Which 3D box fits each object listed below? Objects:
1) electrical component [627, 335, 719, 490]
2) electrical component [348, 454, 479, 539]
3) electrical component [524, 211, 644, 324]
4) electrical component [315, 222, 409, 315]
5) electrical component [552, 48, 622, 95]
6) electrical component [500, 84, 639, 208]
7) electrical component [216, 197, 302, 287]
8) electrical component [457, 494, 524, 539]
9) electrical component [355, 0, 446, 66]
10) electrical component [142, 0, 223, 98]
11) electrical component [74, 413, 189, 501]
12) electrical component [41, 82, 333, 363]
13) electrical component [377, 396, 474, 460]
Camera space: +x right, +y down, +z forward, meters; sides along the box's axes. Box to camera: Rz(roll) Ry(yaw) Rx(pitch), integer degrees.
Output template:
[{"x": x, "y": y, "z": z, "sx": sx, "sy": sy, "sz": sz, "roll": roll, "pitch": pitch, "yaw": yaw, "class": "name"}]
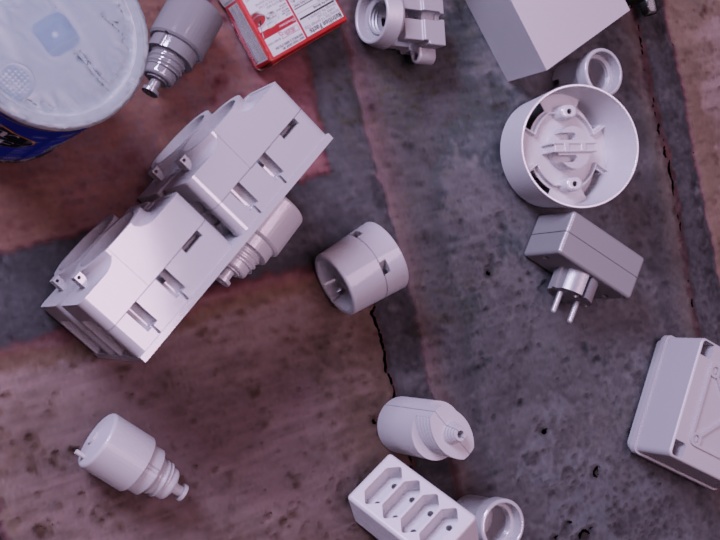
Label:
[{"x": 0.301, "y": 0.126, "z": 0.937, "sx": 0.109, "sy": 0.056, "sz": 0.108, "roll": 27, "pitch": 75, "yaw": -25, "class": "electrical component"}, {"x": 0.041, "y": 0.191, "z": 0.788, "sx": 0.047, "sy": 0.083, "sz": 0.075, "roll": -42, "pitch": 145, "yaw": -23, "class": "electrical component"}, {"x": 0.177, "y": 0.006, "z": 0.880, "sx": 0.083, "sy": 0.047, "sz": 0.075, "roll": 30, "pitch": 74, "yaw": -24, "class": "electrical component"}, {"x": 0.000, "y": 0.000, "z": 0.781, "sx": 0.047, "sy": 0.055, "sz": 0.055, "roll": -31, "pitch": 102, "yaw": -22, "class": "electrical component"}, {"x": 0.188, "y": -0.160, "z": 0.894, "sx": 0.040, "sy": 0.046, "sz": 0.040, "roll": 1, "pitch": 87, "yaw": -29, "class": "electrical component"}, {"x": 0.166, "y": -0.097, "z": 0.869, "sx": 0.099, "sy": 0.064, "sz": 0.099, "roll": 1, "pitch": 87, "yaw": -28, "class": "electrical component"}, {"x": -0.074, "y": -0.022, "z": 0.749, "sx": 0.040, "sy": 0.040, "sz": 0.078, "roll": 43, "pitch": 70, "yaw": -20, "class": "electrical component"}, {"x": 0.097, "y": 0.193, "z": 0.828, "sx": 0.040, "sy": 0.046, "sz": 0.040, "roll": 1, "pitch": 87, "yaw": -29, "class": "electrical component"}, {"x": 0.030, "y": -0.189, "z": 0.811, "sx": 0.055, "sy": 0.048, "sz": 0.066, "roll": -3, "pitch": 89, "yaw": -36, "class": "electrical component"}, {"x": -0.124, "y": -0.152, "z": 0.727, "sx": 0.040, "sy": 0.040, "sz": 0.078, "roll": 32, "pitch": 73, "yaw": -24, "class": "electrical component"}, {"x": -0.146, "y": 0.126, "z": 0.702, "sx": 0.078, "sy": 0.040, "sz": 0.040, "roll": 38, "pitch": 71, "yaw": -23, "class": "electrical component"}, {"x": -0.115, "y": -0.033, "z": 0.690, "sx": 0.060, "sy": 0.105, "sz": 0.186, "roll": 45, "pitch": 68, "yaw": -19, "class": "electrical component"}, {"x": 0.051, "y": 0.117, "z": 0.787, "sx": 0.043, "sy": 0.081, "sz": 0.043, "roll": 1, "pitch": 87, "yaw": -29, "class": "electrical component"}]
